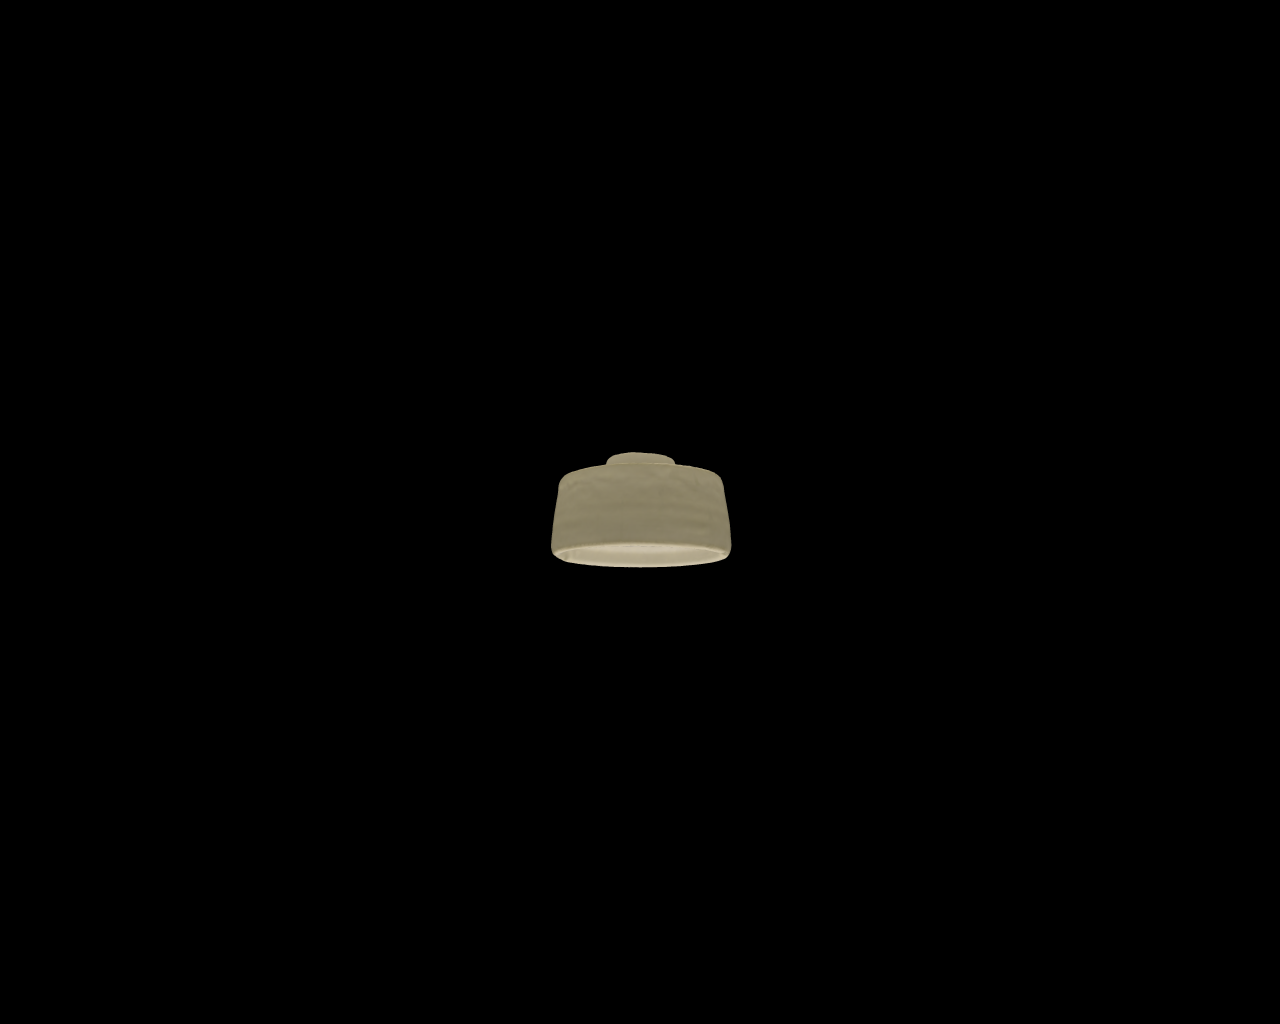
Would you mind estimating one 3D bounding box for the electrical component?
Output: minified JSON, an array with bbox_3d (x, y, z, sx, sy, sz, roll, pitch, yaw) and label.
[{"bbox_3d":[0.001,-0.003,0.650,0.108,0.060,0.108,0,-10,0],"label":"electrical component"}]
